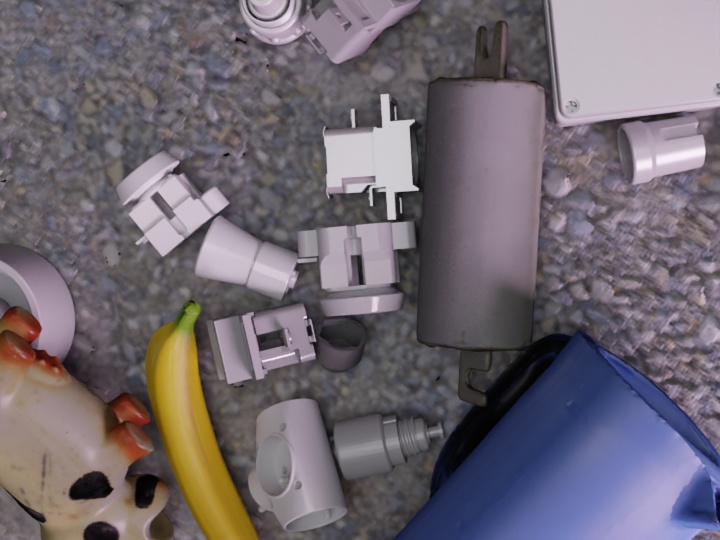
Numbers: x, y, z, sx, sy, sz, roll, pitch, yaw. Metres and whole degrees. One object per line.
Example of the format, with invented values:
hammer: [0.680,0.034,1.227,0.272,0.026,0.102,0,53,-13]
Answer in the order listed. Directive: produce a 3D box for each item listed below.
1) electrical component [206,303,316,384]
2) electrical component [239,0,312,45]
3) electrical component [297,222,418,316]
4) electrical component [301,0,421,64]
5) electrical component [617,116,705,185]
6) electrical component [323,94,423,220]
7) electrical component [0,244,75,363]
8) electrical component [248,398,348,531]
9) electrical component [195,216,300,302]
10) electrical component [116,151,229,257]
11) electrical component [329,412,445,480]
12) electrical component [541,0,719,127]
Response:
electrical component: [-0.065,0.047,0.715,0.064,0.081,0.042,-12,92,-15]
electrical component: [-0.059,-0.176,0.706,0.048,0.062,0.048,0,93,7]
electrical component: [0.000,0.000,0.710,0.078,0.058,0.057,-5,89,7]
electrical component: [0.000,-0.169,0.694,0.042,0.081,0.064,51,126,3]
electrical component: [0.194,-0.078,0.692,0.046,0.040,0.040,-11,92,2]
electrical component: [0.009,-0.073,0.714,0.064,0.042,0.081,-3,92,11]
electrical component: [-0.259,0.037,0.741,0.108,0.060,0.108,0,93,7]
electrical component: [-0.050,0.138,0.724,0.079,0.044,0.077,-42,55,39]
electrical component: [-0.074,-0.005,0.727,0.065,0.044,0.044,21,95,1]
electrical component: [-0.132,-0.046,0.730,0.066,0.048,0.055,-38,95,8]
electrical component: [0.018,0.115,0.722,0.078,0.040,0.040,-13,91,7]
electrical component: [0.173,-0.151,0.682,0.109,0.056,0.108,-6,92,7]
